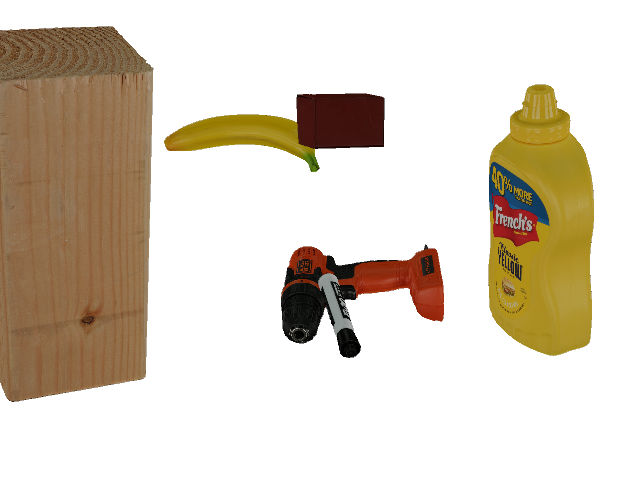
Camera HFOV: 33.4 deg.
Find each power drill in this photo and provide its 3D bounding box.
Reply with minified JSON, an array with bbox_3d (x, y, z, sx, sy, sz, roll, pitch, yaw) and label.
[{"bbox_3d":[0.048,0.060,1.241,0.187,0.057,0.184,-1,28,3],"label":"power drill"}]

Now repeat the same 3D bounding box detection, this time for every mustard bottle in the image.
[{"bbox_3d":[0.157,-0.019,0.768,0.058,0.192,0.096,-14,29,-16],"label":"mustard bottle"}]

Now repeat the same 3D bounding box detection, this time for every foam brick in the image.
[{"bbox_3d":[0.020,-0.121,1.079,0.078,0.051,0.053,-3,13,-20],"label":"foam brick"}]

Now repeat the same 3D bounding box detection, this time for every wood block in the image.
[{"bbox_3d":[-0.159,-0.017,0.650,0.090,0.206,0.090,-7,30,-25],"label":"wood block"}]

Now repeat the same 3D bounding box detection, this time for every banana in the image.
[{"bbox_3d":[-0.088,-0.125,1.288,0.198,0.037,0.069,8,40,15],"label":"banana"}]

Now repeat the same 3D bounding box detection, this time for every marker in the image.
[{"bbox_3d":[0.017,0.068,0.964,0.020,0.020,0.121,0,28,-10],"label":"marker"}]
